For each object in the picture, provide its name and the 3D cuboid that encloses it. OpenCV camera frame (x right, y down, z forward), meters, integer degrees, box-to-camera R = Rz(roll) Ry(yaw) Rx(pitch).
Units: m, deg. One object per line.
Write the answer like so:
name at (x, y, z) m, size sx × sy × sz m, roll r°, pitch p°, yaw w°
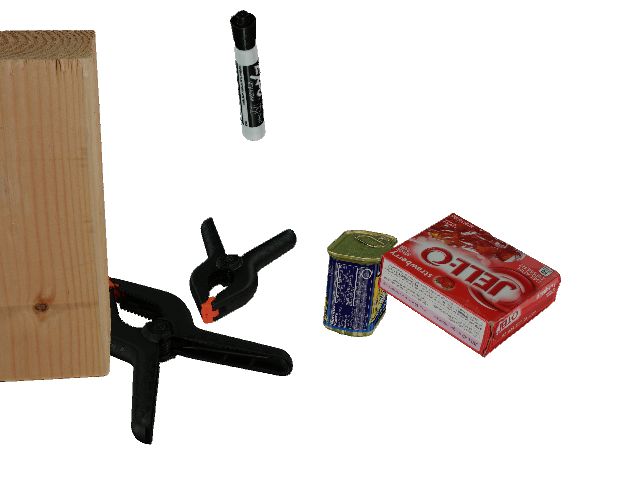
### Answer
clamp at (-0.138, 0.093, 0.992) m, size 0.164 × 0.036 × 0.210 m, roll -17°, pitch 40°, yaw -30°
can of meat at (0.039, 0.043, 1.087) m, size 0.057 × 0.084 × 0.102 m, roll 9°, pitch 16°, yaw 14°
wood block at (-0.184, -0.023, 0.677) m, size 0.090 × 0.206 × 0.090 m, roll -2°, pitch 22°, yaw -9°
gelatin box at (0.093, 0.025, 0.669) m, size 0.089 × 0.030 × 0.073 m, roll 33°, pitch 44°, yaw 32°
clamp at (-0.095, 0.032, 1.257) m, size 0.120 × 0.039 × 0.171 m, roll -2°, pitch 41°, yaw 10°
marker at (-0.055, -0.126, 0.819) m, size 0.020 × 0.020 × 0.121 m, roll 0°, pitch -40°, yaw 2°
